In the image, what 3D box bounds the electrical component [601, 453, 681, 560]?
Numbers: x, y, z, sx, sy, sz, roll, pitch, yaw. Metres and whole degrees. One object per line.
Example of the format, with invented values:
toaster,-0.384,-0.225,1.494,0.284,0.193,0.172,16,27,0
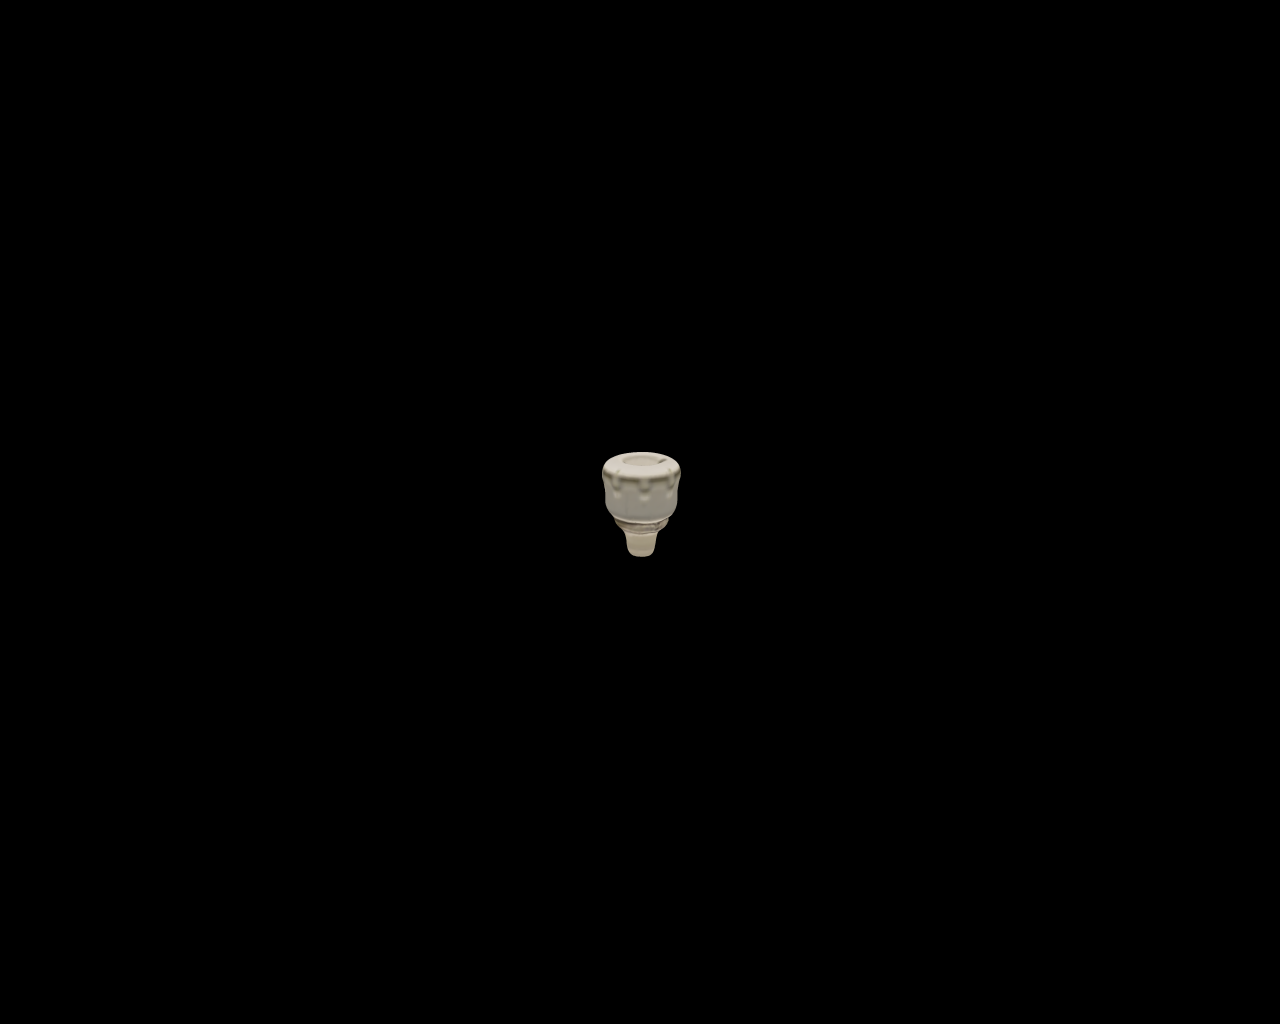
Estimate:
electrical component,0.001,-0.003,0.650,0.048,0.062,0.048,0,18,0
